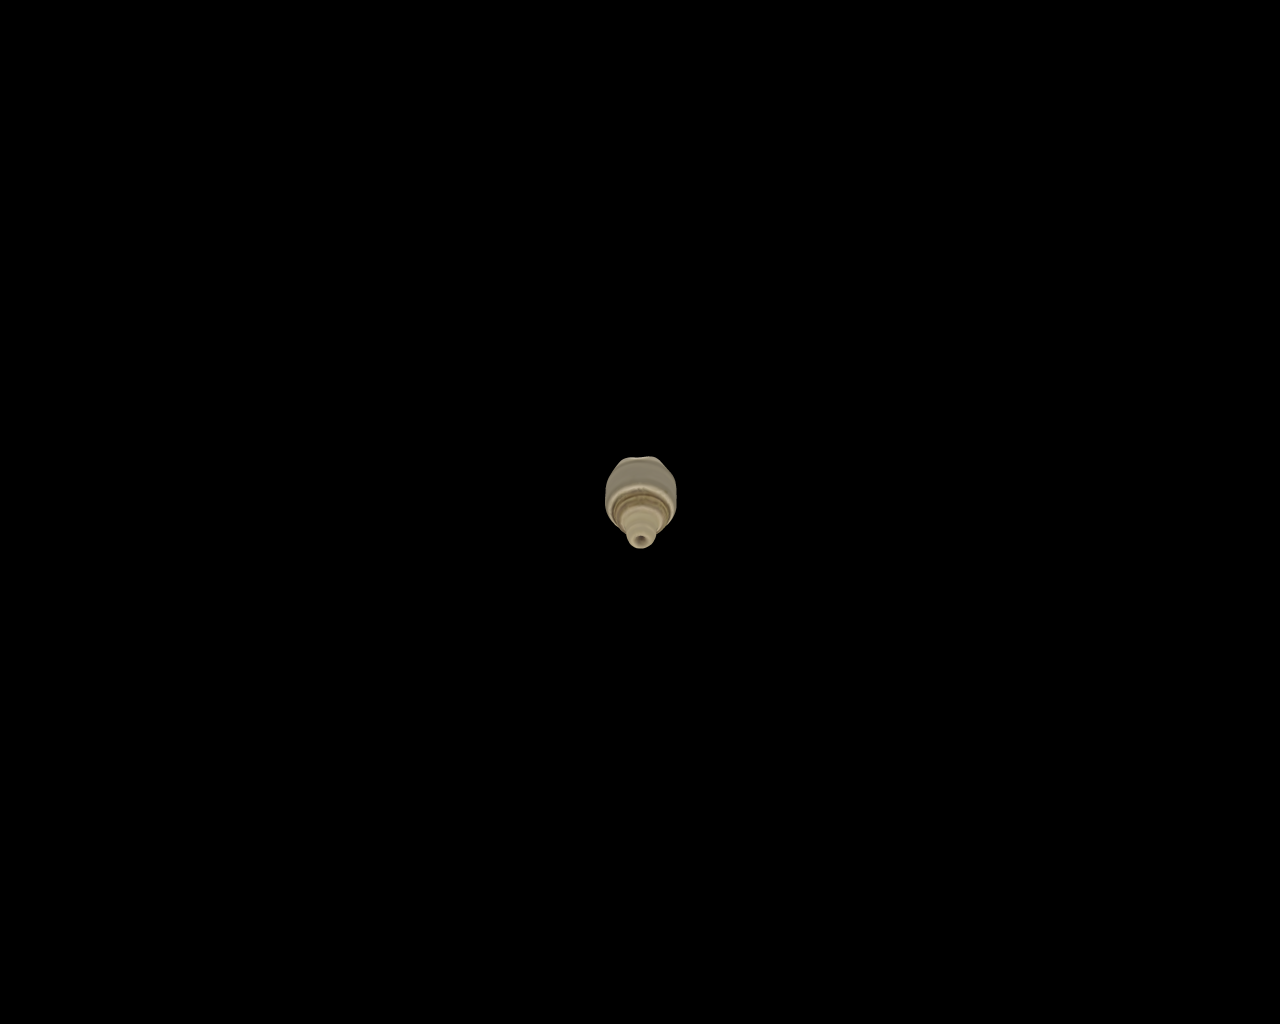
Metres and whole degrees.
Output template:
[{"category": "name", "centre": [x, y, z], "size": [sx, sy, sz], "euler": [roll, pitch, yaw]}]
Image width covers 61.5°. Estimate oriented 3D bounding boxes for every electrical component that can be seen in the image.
[{"category": "electrical component", "centre": [0.001, -0.003, 0.650], "size": [0.043, 0.043, 0.062], "euler": [0, 41, 0]}]
